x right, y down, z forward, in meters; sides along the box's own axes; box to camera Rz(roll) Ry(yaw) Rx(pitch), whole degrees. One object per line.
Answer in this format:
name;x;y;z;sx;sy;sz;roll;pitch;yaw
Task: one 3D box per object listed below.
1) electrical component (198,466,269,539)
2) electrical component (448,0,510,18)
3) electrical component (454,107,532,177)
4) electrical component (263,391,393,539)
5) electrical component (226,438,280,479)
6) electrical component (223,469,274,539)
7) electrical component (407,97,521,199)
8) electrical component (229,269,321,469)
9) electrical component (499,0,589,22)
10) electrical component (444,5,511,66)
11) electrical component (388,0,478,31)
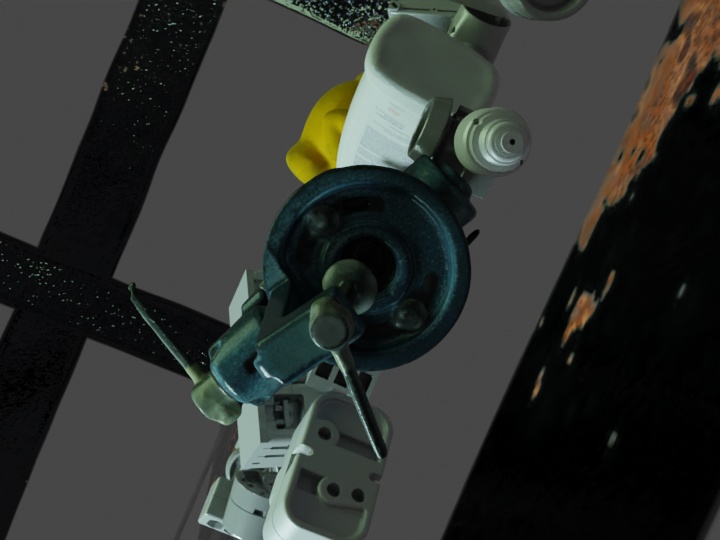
electrical component;-0.107;0.212;1.023;0.047;0.066;0.076;126;165;-63
electrical component;0.114;-0.245;0.821;0.108;0.060;0.108;-157;90;-83
electrical component;0.079;-0.073;0.615;0.078;0.040;0.040;-126;59;-82
electrical component;-0.021;0.132;0.662;0.059;0.054;0.095;121;170;-50
electrical component;-0.107;0.200;1.100;0.057;0.058;0.078;-99;32;-83
electrical component;-0.092;0.212;0.962;0.055;0.055;0.047;-101;30;-78
electrical component;0.064;-0.082;0.694;0.048;0.055;0.066;-80;14;-61
electrical component;-0.069;0.085;0.916;0.089;0.062;0.150;124;143;-61
electrical component;0.111;-0.176;0.646;0.047;0.055;0.055;-103;36;-72
electrical component;0.084;-0.167;0.865;0.079;0.044;0.077;-76;11;-54
electrical component;0.080;-0.220;0.932;0.061;0.096;0.061;74;-151;-53
